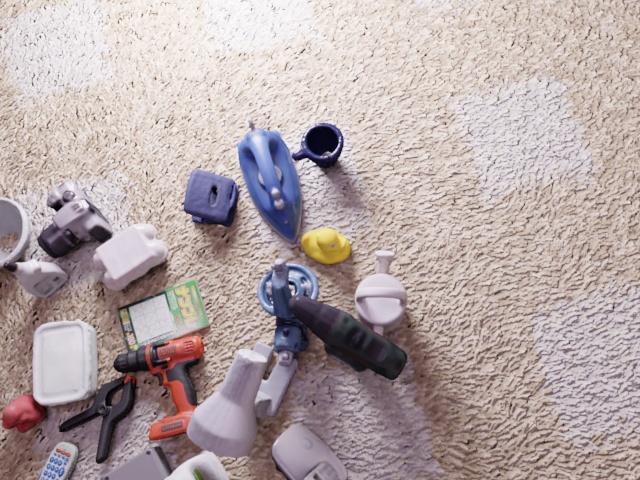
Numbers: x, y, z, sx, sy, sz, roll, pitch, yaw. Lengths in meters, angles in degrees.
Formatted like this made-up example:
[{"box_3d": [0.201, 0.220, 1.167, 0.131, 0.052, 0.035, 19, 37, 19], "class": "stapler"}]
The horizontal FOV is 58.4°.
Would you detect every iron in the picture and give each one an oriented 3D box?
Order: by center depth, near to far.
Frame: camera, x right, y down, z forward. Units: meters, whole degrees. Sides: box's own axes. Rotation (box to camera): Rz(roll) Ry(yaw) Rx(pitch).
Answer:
[{"box_3d": [-0.102, -0.128, 1.209, 0.118, 0.141, 0.258, -20, 73, -2], "class": "iron"}]

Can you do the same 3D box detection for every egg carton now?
[{"box_3d": [-0.403, 0.034, 1.220, 0.150, 0.069, 0.107, -36, 74, -7], "class": "egg carton"}]

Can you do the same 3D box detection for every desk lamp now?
[{"box_3d": [-0.138, 0.284, 1.050, 0.117, 0.213, 0.203, 22, 76, 11], "class": "desk lamp"}]

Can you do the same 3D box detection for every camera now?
[{"box_3d": [-0.549, -0.038, 1.237, 0.137, 0.101, 0.143, -40, 74, -8], "class": "camera"}]

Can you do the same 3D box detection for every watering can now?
[{"box_3d": [0.115, 0.108, 1.094, 0.101, 0.194, 0.173, -16, 73, 0], "class": "watering can"}]

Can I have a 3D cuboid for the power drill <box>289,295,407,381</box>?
[{"box_3d": [0.051, 0.186, 1.068, 0.229, 0.208, 0.076, 28, 77, 12], "class": "power drill"}]

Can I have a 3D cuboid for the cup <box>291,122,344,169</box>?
[{"box_3d": [-0.003, -0.189, 1.245, 0.118, 0.095, 0.091, -26, 73, -4], "class": "cup"}]

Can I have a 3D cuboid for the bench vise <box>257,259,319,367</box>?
[{"box_3d": [-0.053, 0.126, 1.088, 0.121, 0.220, 0.207, -17, 73, -1], "class": "bench vise"}]

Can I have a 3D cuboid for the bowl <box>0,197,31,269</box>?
[{"box_3d": [-0.701, -0.004, 1.252, 0.167, 0.075, 0.167, -1, 73, 4], "class": "bowl"}]

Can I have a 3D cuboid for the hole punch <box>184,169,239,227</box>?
[{"box_3d": [-0.232, -0.092, 1.235, 0.101, 0.091, 0.109, 6, 74, 6], "class": "hole punch"}]

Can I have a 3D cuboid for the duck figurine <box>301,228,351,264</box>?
[{"box_3d": [0.011, 0.004, 1.190, 0.104, 0.086, 0.077, 12, 74, 8], "class": "duck figurine"}]

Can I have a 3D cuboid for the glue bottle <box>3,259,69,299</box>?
[{"box_3d": [-0.588, 0.070, 1.169, 0.078, 0.173, 0.037, -42, 74, -8], "class": "glue bottle"}]

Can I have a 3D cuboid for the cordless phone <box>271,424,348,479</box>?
[{"box_3d": [-0.026, 0.405, 1.020, 0.147, 0.185, 0.094, 40, 80, 14], "class": "cordless phone"}]

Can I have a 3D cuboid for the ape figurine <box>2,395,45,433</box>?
[{"box_3d": [-0.592, 0.344, 1.129, 0.077, 0.092, 0.076, 4, 73, 6], "class": "ape figurine"}]
